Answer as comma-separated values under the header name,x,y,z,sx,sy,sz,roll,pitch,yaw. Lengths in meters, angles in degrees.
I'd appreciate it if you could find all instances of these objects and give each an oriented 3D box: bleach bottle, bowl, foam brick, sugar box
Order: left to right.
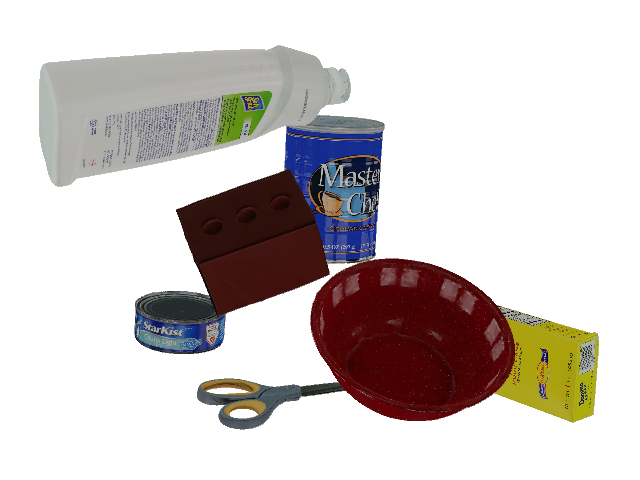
name,x,y,z,sx,sy,sz,roll,pitch,yaw
bleach bottle,-0.097,-0.108,0.868,0.250,0.068,0.103,-9,-32,-21
foam brick,-0.041,0.001,0.660,0.078,0.051,0.053,-20,45,-6
bowl,0.068,0.088,0.841,0.162,0.055,0.162,6,41,-6
sugar box,0.221,0.129,1.181,0.048,0.093,0.177,-9,16,-42

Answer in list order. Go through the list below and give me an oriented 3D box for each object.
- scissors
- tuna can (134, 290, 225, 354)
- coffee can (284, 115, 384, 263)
name,x,y,z,sx,sy,sz,roll,pitch,yaw
scissors,-0.036,0.180,1.189,0.201,0.016,0.096,4,24,-13
tuna can,-0.132,0.077,1.002,0.086,0.034,0.086,5,15,-2
coffee can,0.011,-0.056,1.117,0.103,0.140,0.103,3,13,-1
